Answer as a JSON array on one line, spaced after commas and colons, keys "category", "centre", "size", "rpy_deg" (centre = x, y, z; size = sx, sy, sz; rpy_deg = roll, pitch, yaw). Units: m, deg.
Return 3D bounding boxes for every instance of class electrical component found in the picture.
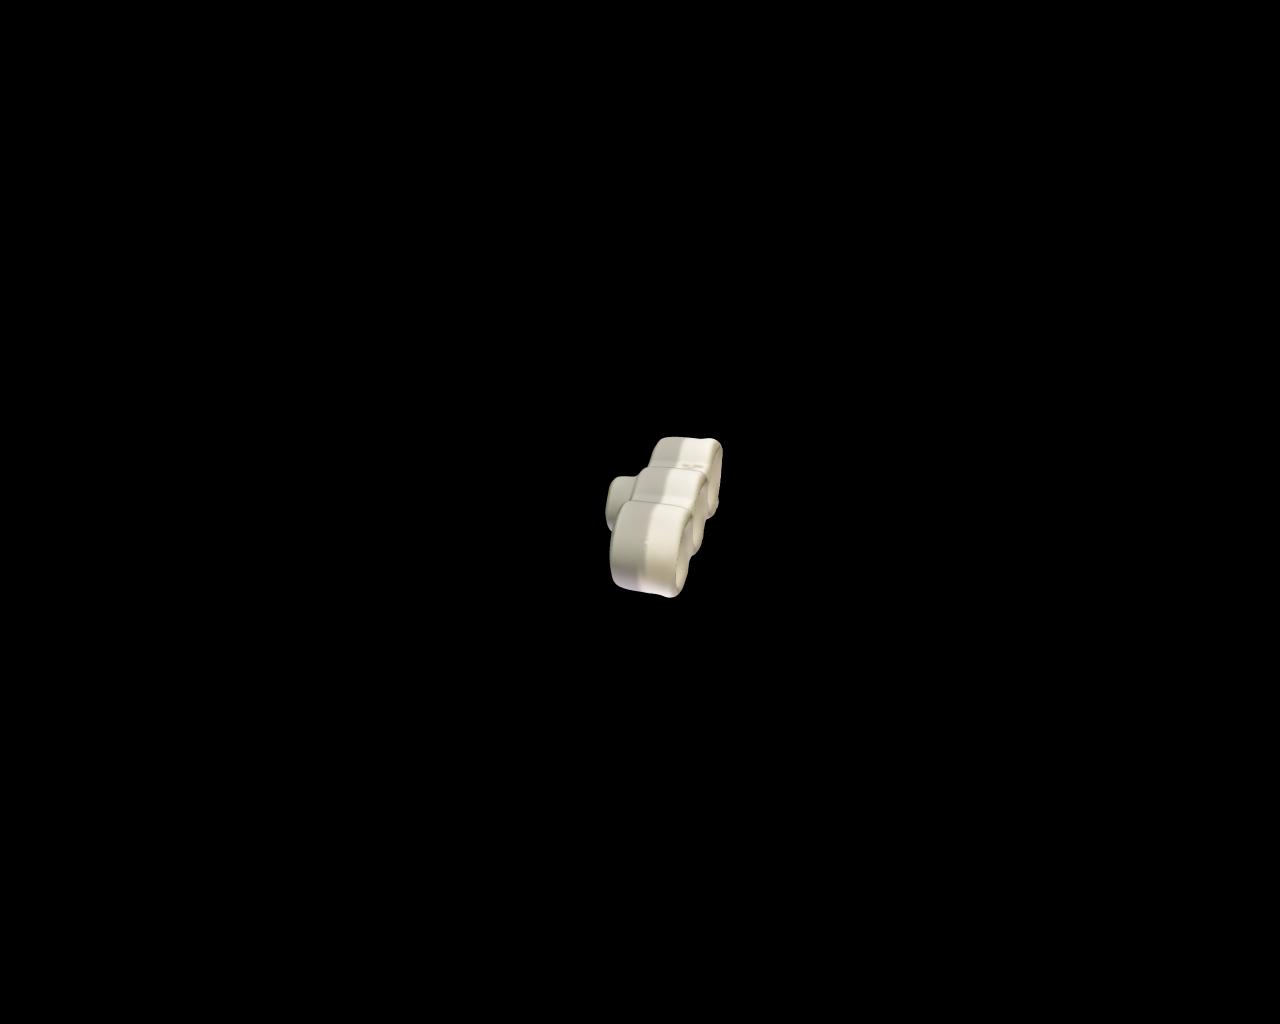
[{"category": "electrical component", "centre": [0.001, -0.003, 0.650], "size": [0.074, 0.052, 0.138], "rpy_deg": [8, 31, 13]}]
